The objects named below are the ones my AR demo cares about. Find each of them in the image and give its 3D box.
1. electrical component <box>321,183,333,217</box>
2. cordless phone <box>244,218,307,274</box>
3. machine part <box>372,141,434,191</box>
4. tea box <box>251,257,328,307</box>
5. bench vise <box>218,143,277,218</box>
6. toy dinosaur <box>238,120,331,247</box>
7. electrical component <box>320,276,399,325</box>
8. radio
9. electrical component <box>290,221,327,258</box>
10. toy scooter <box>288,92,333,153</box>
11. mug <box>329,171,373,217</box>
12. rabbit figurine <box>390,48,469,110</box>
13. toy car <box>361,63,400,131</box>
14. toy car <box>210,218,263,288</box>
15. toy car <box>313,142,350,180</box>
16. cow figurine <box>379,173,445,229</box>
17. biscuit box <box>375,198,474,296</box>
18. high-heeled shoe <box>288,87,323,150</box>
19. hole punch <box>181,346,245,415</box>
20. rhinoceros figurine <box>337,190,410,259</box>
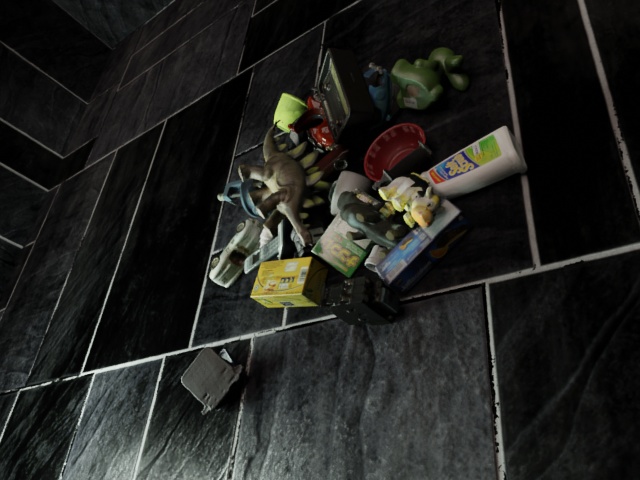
[{"bbox_3d":[0.026,-0.101,1.346,0.063,0.021,0.094,5,67,45],"label":"electrical component"},{"bbox_3d":[-0.122,0.004,1.366,0.184,0.088,0.147,-31,44,29],"label":"cordless phone"},{"bbox_3d":[0.177,-0.146,1.131,0.139,0.084,0.039,-42,58,16],"label":"machine part"},{"bbox_3d":[-0.072,0.101,1.254,0.170,0.068,0.098,-7,57,42],"label":"tea box"},{"bbox_3d":[-0.181,-0.153,1.502,0.241,0.128,0.223,-6,62,29],"label":"bench vise"},{"bbox_3d":[-0.088,-0.154,1.313,0.199,0.104,0.472,-21,49,-8],"label":"toy dinosaur"},{"bbox_3d":[0.085,0.122,1.055,0.134,0.114,0.058,-14,55,39],"label":"electrical component"},{"bbox_3d":[0.059,-0.356,1.348,0.131,0.073,0.230,117,146,-52],"label":"radio"},{"bbox_3d":[-0.003,-0.004,1.261,0.075,0.119,0.047,66,156,21],"label":"electrical component"},{"bbox_3d":[-0.009,-0.302,1.443,0.135,0.075,0.184,-29,70,3],"label":"toy scooter"},{"bbox_3d":[0.060,-0.101,1.271,0.110,0.080,0.107,14,79,40],"label":"mug"},{"bbox_3d":[0.272,-0.401,1.271,0.159,0.121,0.170,16,58,44],"label":"rabbit figurine"},{"bbox_3d":[0.152,-0.357,1.350,0.109,0.103,0.161,-127,39,-58],"label":"toy car"},{"bbox_3d":[-0.218,0.032,1.437,0.201,0.073,0.056,-54,36,-2],"label":"toy car"},{"bbox_3d":[0.005,-0.176,1.398,0.202,0.053,0.089,-37,34,22],"label":"toy car"},{"bbox_3d":[0.192,-0.079,1.049,0.098,0.068,0.167,-36,30,-5],"label":"cow figurine"},{"bbox_3d":[0.205,0.016,1.061,0.202,0.062,0.059,-46,41,8],"label":"biscuit box"},{"bbox_3d":[0.006,-0.326,1.520,0.145,0.086,0.248,22,96,18],"label":"high-heeled shoe"},{"bbox_3d":[-0.239,0.321,1.250,0.116,0.092,0.142,39,87,20],"label":"hole punch"},{"bbox_3d":[0.111,-0.040,1.132,0.190,0.112,0.073,36,131,25],"label":"rhinoceros figurine"}]
